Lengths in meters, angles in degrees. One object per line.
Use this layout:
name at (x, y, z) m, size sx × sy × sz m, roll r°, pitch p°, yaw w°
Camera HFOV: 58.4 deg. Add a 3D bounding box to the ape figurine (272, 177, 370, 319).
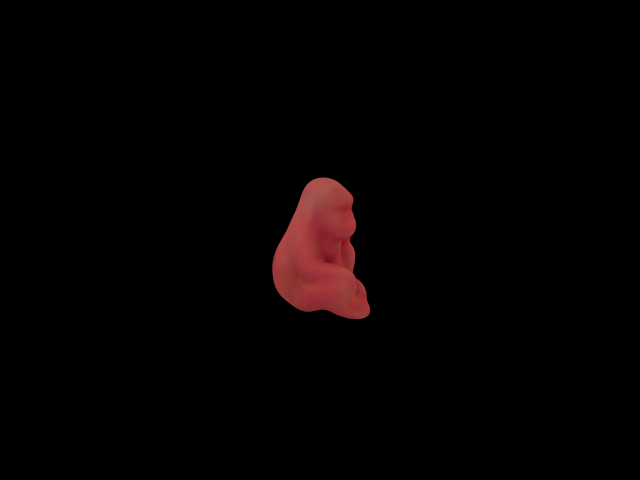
ape figurine at (0.004, 0.001, 0.400) m, size 0.076 × 0.092 × 0.078 m, roll 11°, pitch 32°, yaw 18°
